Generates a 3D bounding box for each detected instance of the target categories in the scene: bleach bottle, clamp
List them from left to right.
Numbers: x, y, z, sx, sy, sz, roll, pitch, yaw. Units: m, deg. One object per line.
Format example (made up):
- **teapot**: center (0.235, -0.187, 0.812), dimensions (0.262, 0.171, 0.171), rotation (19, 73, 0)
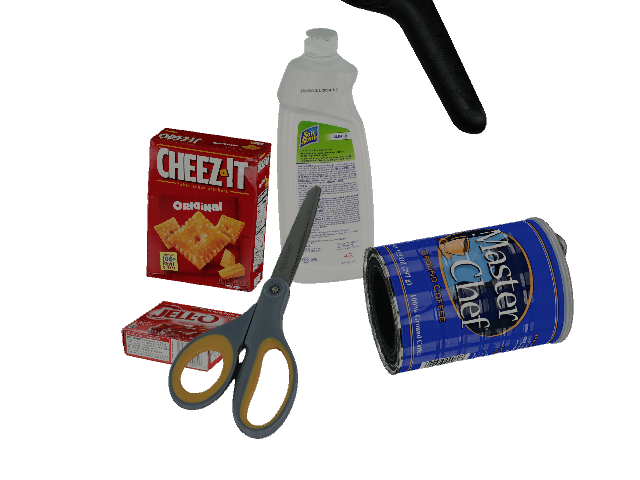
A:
- **bleach bottle**: center (0.009, -0.082, 1.041), dimensions (0.102, 0.251, 0.068), rotation (-6, 29, -12)
- **clamp**: center (0.062, -0.179, 0.757), dimensions (0.210, 0.164, 0.036), rotation (27, -26, -10)

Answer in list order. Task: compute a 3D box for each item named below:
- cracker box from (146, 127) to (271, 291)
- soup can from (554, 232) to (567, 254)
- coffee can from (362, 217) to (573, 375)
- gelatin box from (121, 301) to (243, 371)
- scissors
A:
- **cracker box**: center (-0.163, -0.042, 1.538), dimensions (0.164, 0.214, 0.072), rotation (9, 22, 10)
- **soup can**: center (0.220, 0.046, 1.128), dimensions (0.068, 0.102, 0.068), rotation (0, 30, 0)
- **coffee can**: center (0.114, 0.043, 0.845), dimensions (0.140, 0.103, 0.103), rotation (-10, 2, -9)
- **gelatin box**: center (-0.124, 0.085, 0.971), dimensions (0.089, 0.030, 0.073), rotation (9, 20, 21)
- **scissors**: center (-0.051, 0.044, 0.743), dimensions (0.096, 0.201, 0.016), rotation (-1, -35, 6)
